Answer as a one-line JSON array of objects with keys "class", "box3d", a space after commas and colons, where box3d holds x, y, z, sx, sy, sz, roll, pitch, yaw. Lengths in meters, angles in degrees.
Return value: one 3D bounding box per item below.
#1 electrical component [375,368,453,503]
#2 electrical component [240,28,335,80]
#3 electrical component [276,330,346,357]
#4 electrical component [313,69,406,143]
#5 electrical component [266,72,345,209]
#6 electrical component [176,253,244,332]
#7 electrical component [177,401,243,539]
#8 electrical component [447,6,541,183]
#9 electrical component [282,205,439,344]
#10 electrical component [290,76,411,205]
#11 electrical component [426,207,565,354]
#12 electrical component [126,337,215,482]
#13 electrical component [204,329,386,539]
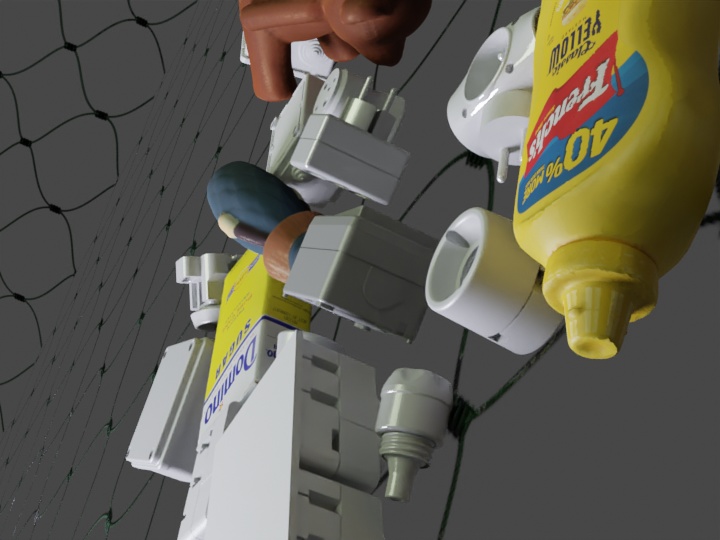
[{"class": "electrical component", "box3d": [0.024, 0.080, 0.513, 0.035, 0.035, 0.061, -32, 41, 60]}, {"class": "electrical component", "box3d": [-0.065, -0.227, 1.030, 0.099, 0.100, 0.048, -95, 21, -55]}, {"class": "electrical component", "box3d": [-0.037, 0.071, 0.675, 0.045, 0.045, 0.055, -28, 42, 62]}, {"class": "electrical component", "box3d": [-0.001, -0.117, 0.784, 0.045, 0.055, 0.045, -54, 22, 34]}, {"class": "electrical component", "box3d": [-0.033, -0.095, 0.838, 0.061, 0.061, 0.096, -52, 23, 37]}, {"class": "electrical component", "box3d": [-0.116, 0.020, 0.916, 0.058, 0.078, 0.057, -28, 63, 59]}, {"class": "electrical component", "box3d": [-0.077, 0.137, 0.696, 0.055, 0.050, 0.089, -48, 25, 43]}, {"class": "electrical component", "box3d": [0.079, -0.079, 0.535, 0.077, 0.044, 0.079, -42, 30, 51]}, {"class": "electrical component", "box3d": [0.000, 0.000, 0.630, 0.061, 0.062, 0.096, -68, 18, -5]}, {"class": "electrical component", "box3d": [0.001, -0.093, 0.735, 0.076, 0.066, 0.047, -66, 18, 1]}, {"class": "electrical component", "box3d": [0.062, 0.004, 0.478, 0.055, 0.047, 0.055, -54, 22, 33]}, {"class": "electrical component", "box3d": [-0.139, 0.116, 0.883, 0.109, 0.056, 0.108, -20, 50, 65]}, {"class": "electrical component", "box3d": [-0.033, 0.137, 0.559, 0.105, 0.060, 0.186, -55, 22, 31]}]
